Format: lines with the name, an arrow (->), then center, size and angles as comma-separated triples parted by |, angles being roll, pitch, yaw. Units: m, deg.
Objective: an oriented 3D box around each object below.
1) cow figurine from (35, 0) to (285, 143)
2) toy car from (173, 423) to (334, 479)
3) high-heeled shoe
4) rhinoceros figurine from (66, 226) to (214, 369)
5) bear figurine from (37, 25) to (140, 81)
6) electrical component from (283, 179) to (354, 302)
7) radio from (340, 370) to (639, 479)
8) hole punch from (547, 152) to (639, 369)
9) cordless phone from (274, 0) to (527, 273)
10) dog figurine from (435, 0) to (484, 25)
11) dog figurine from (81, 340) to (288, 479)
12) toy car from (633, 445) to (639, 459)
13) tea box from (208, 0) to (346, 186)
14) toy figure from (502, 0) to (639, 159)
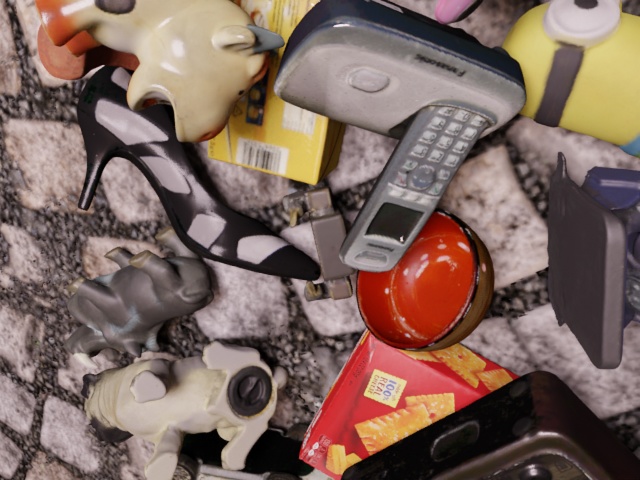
cow figurine -> -0.100, -0.153, 0.319 | 0.127, 0.085, 0.194 | -18, 102, -4
toy car -> -0.078, 0.229, 0.562 | 0.202, 0.073, 0.056 | 3, 124, 18
high-heeled shoe -> -0.099, -0.060, 0.482 | 0.249, 0.086, 0.145 | 20, 82, -10
rhinoceros figurine -> -0.189, 0.064, 0.546 | 0.190, 0.073, 0.112 | -27, 110, 24
bear figurine -> -0.122, -0.216, 0.384 | 0.120, 0.132, 0.195 | 11, 120, -14
electrical component -> -0.001, 0.000, 0.443 | 0.045, 0.078, 0.102 | -14, 111, -2
radio -> 0.120, 0.206, 0.409 | 0.229, 0.073, 0.131 | -38, 96, 25
hole punch -> 0.211, 0.012, 0.363 | 0.092, 0.116, 0.142 | -11, 111, 5
cordless phone -> 0.030, -0.060, 0.361 | 0.146, 0.089, 0.184 | 11, 123, -22
dog figurine -> 0.046, -0.232, 0.270 | 0.219, 0.108, 0.191 | 48, 154, 2
dog figurine -> -0.146, 0.157, 0.564 | 0.191, 0.172, 0.121 | -6, 82, 57
toy car -> 0.293, 0.212, 0.419 | 0.103, 0.109, 0.161 | -17, 96, 41
tea box -> -0.024, -0.138, 0.408 | 0.098, 0.068, 0.169 | 17, 114, 11
toy figure -> 0.203, -0.094, 0.343 | 0.180, 0.082, 0.089 | 29, 115, 3
